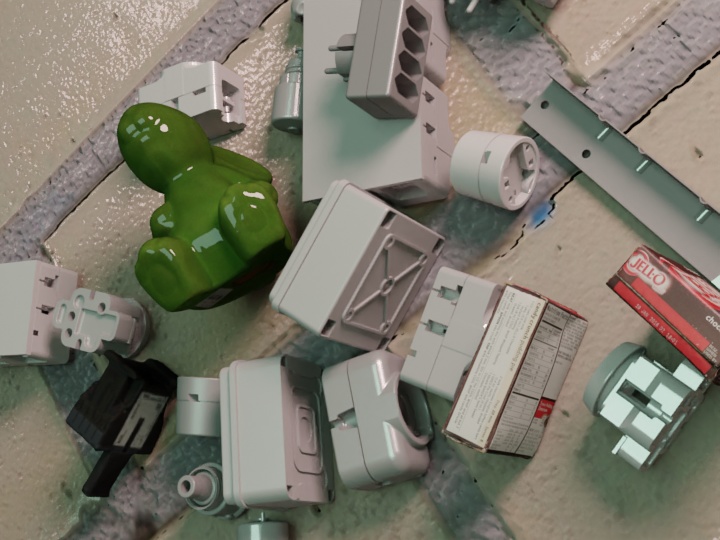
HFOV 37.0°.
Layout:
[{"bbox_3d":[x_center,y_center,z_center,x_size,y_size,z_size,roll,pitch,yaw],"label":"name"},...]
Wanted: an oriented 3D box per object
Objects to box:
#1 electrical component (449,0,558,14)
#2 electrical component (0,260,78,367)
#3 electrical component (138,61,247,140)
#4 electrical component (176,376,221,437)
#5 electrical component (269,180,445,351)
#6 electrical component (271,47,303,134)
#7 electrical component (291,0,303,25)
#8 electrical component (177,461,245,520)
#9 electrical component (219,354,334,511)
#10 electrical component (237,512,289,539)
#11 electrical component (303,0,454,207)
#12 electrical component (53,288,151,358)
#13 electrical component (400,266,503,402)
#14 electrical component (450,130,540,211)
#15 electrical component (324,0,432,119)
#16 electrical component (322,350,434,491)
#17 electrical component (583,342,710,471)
[{"bbox_3d":[0.099,-0.238,0.851,0.138,0.052,0.073,36,97,32],"label":"electrical component"},{"bbox_3d":[-0.347,0.045,1.036,0.150,0.062,0.089,-5,75,30],"label":"electrical component"},{"bbox_3d":[-0.153,-0.151,0.980,0.089,0.050,0.055,-15,70,27],"label":"electrical component"},{"bbox_3d":[-0.125,0.114,0.892,0.055,0.055,0.047,-1,80,31],"label":"electrical component"},{"bbox_3d":[0.000,0.000,0.814,0.056,0.109,0.108,31,94,30],"label":"electrical component"},{"bbox_3d":[-0.054,-0.153,0.927,0.040,0.040,0.078,-2,76,30],"label":"electrical component"},{"bbox_3d":[-0.041,-0.247,0.947,0.035,0.035,0.061,1,76,31],"label":"electrical component"},{"bbox_3d":[-0.121,0.176,0.867,0.048,0.062,0.048,-9,73,29],"label":"electrical component"},{"bbox_3d":[-0.065,0.128,0.838,0.057,0.078,0.113,-12,71,25],"label":"electrical component"},{"bbox_3d":[-0.075,0.230,0.839,0.040,0.040,0.078,-13,71,28],"label":"electrical component"},{"bbox_3d":[0.015,-0.144,0.871,0.105,0.060,0.186,-9,73,29],"label":"electrical component"},{"bbox_3d":[-0.226,0.050,0.967,0.078,0.057,0.058,10,83,32],"label":"electrical component"},{"bbox_3d":[0.078,0.051,0.789,0.056,0.050,0.089,19,88,34],"label":"electrical component"},{"bbox_3d":[0.100,-0.076,0.807,0.047,0.055,0.055,18,87,37],"label":"electrical component"},{"bbox_3d":[0.006,-0.161,0.815,0.076,0.047,0.083,3,79,31],"label":"electrical component"},{"bbox_3d":[0.015,0.112,0.808,0.059,0.054,0.095,-21,67,25],"label":"electrical component"},{"bbox_3d":[0.186,0.084,0.712,0.057,0.058,0.078,38,98,30],"label":"electrical component"}]
